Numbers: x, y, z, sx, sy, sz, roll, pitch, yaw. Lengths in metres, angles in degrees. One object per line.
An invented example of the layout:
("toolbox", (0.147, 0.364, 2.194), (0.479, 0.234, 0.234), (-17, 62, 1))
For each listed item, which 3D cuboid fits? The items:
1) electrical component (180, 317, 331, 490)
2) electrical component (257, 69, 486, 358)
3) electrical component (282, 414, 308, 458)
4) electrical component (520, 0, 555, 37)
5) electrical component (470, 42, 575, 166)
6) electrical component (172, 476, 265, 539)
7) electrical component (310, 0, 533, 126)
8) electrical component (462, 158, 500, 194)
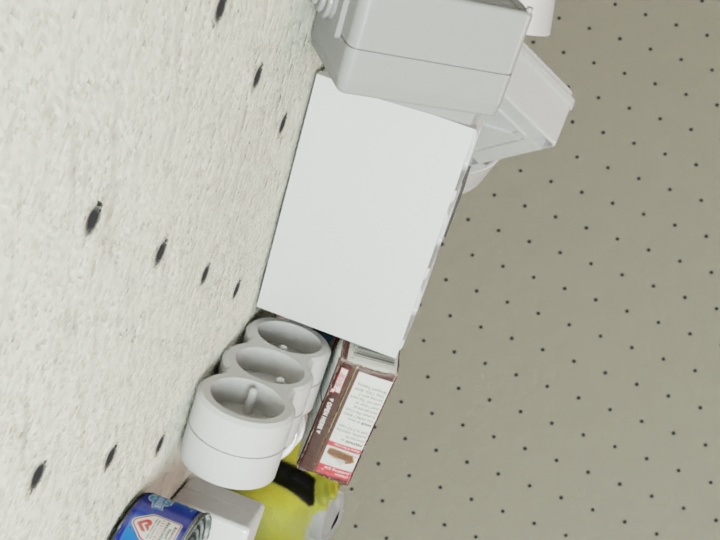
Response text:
("electrical component", (-0.060, 0.084, 0.598), (0.138, 0.052, 0.073), (-58, 167, -70))
("electrical component", (0.007, -0.039, 0.616), (0.061, 0.089, 0.150), (-61, 170, -60))
("electrical component", (-0.060, 0.104, 0.725), (0.055, 0.045, 0.045), (16, 94, -86))
("electrical component", (0.061, -0.173, 0.604), (0.108, 0.108, 0.060), (-56, 159, -71))
("electrical component", (0.101, -0.145, 0.892), (0.109, 0.109, 0.056), (-8, -129, 53))
("electrical component", (-0.092, 0.164, 0.595), (0.076, 0.047, 0.065), (-48, 158, -77))
("electrical component", (0.019, -0.109, 0.496), (0.061, 0.096, 0.061), (-115, -144, -53))
("electrical component", (0.078, -0.119, 0.997), (0.060, 0.108, 0.108), (114, -1, -60))
